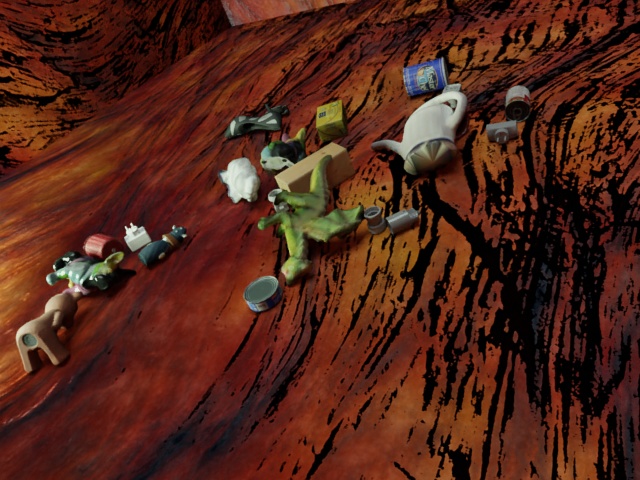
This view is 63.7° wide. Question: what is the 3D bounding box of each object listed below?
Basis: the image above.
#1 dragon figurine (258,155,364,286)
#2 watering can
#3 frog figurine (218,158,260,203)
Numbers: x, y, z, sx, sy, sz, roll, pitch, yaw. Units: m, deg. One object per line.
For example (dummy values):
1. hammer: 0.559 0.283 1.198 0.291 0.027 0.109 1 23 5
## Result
1. dragon figurine: 0.004 -0.065 1.294 0.244 0.417 0.119 16 -30 33
2. watering can: 0.268 -0.273 1.432 0.103 0.230 0.343 29 -40 -29
3. frog figurine: -0.223 -0.185 1.570 0.123 0.137 0.158 -12 2 -38
